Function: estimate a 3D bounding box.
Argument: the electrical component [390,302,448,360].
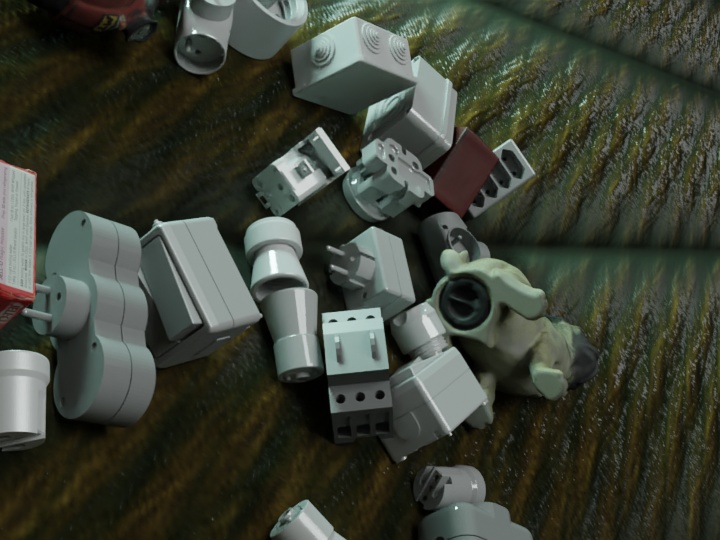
[{"bbox_3d":[0.056,0.063,0.930,0.043,0.043,0.062,-20,80,-57],"label":"electrical component"}]

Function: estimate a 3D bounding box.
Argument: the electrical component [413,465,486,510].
[{"bbox_3d":[0.070,0.174,0.855,0.046,0.040,0.040,14,51,-41],"label":"electrical component"}]

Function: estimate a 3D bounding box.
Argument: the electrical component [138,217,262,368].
[{"bbox_3d":[-0.123,0.009,0.720,0.061,0.062,0.096,-13,73,-57],"label":"electrical component"}]

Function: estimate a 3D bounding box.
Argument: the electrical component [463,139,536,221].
[{"bbox_3d":[0.134,-0.094,1.156,0.047,0.083,0.076,55,-6,-2],"label":"electrical component"}]

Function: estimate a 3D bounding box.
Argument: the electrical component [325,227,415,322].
[{"bbox_3d":[0.000,0.000,0.907,0.077,0.047,0.065,22,45,-42],"label":"electrical component"}]

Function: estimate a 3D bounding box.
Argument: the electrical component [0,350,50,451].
[{"bbox_3d":[-0.192,0.072,0.594,0.040,0.040,0.046,19,53,-45],"label":"electrical component"}]

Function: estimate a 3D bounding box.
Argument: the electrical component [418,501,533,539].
[{"bbox_3d":[0.091,0.218,0.829,0.095,0.054,0.059,30,40,-36],"label":"electrical component"}]

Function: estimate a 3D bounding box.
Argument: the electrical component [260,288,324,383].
[{"bbox_3d":[-0.048,0.051,0.804,0.044,0.044,0.065,16,55,-46],"label":"electrical component"}]

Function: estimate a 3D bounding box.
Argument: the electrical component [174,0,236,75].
[{"bbox_3d":[-0.127,-0.218,0.904,0.043,0.079,0.077,13,47,-17],"label":"electrical component"}]

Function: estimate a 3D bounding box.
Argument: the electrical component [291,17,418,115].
[{"bbox_3d":[-0.007,-0.194,1.024,0.100,0.100,0.048,9,68,-50],"label":"electrical component"}]

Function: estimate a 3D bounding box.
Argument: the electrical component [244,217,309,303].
[{"bbox_3d":[-0.065,-0.007,0.828,0.045,0.045,0.055,23,44,-42],"label":"electrical component"}]

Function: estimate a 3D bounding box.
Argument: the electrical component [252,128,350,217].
[{"bbox_3d":[-0.051,-0.079,0.890,0.064,0.081,0.042,-38,94,-36],"label":"electrical component"}]

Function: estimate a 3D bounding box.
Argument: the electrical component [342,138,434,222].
[{"bbox_3d":[0.022,-0.080,0.999,0.078,0.057,0.058,32,39,-34],"label":"electrical component"}]

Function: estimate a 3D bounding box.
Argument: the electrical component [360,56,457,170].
[{"bbox_3d":[0.051,-0.150,1.082,0.057,0.078,0.113,38,36,-22],"label":"electrical component"}]

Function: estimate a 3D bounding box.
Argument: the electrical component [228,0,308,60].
[{"bbox_3d":[-0.096,-0.257,0.995,0.108,0.060,0.108,34,39,-32],"label":"electrical component"}]

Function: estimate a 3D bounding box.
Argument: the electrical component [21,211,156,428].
[{"bbox_3d":[-0.172,0.025,0.649,0.074,0.052,0.138,20,47,-44],"label":"electrical component"}]

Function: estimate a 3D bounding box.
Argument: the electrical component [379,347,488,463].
[{"bbox_3d":[0.054,0.103,0.874,0.061,0.062,0.096,58,32,3],"label":"electrical component"}]

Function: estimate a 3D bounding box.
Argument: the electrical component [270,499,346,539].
[{"bbox_3d":[-0.028,0.185,0.712,0.065,0.044,0.044,48,32,-4],"label":"electrical component"}]

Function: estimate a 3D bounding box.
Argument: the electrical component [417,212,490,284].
[{"bbox_3d":[0.101,-0.012,1.050,0.079,0.044,0.077,5,57,-41],"label":"electrical component"}]
